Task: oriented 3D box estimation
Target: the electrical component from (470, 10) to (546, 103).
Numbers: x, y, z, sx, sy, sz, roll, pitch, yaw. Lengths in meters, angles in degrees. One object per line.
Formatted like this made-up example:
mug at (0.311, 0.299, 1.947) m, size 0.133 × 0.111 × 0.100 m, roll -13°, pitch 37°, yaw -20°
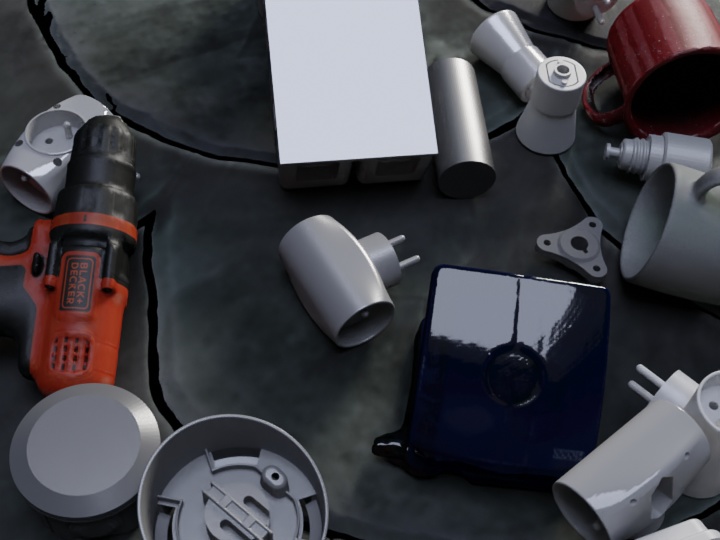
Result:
electrical component at (0.119, -0.160, 0.818) m, size 0.044 × 0.044 × 0.065 m, roll -26°, pitch 65°, yaw -21°

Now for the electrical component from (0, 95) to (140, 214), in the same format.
electrical component at (-0.188, -0.072, 0.731) m, size 0.079 × 0.044 × 0.077 m, roll 25°, pitch 56°, yaw 14°

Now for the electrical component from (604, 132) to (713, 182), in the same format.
electrical component at (0.214, -0.078, 0.765) m, size 0.078 × 0.040 × 0.040 m, roll 10°, pitch 54°, yaw 3°

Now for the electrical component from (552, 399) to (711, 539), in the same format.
electrical component at (0.150, 0.121, 0.592) m, size 0.077 × 0.079 × 0.043 m, roll -34°, pitch 48°, yaw -19°

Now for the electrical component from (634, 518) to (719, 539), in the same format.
electrical component at (0.140, 0.183, 0.544) m, size 0.113 × 0.078 × 0.057 m, roll -15°, pitch 40°, yaw -14°

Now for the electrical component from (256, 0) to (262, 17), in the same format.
electrical component at (-0.029, -0.237, 0.851) m, size 0.108 × 0.060 × 0.108 m, roll 2°, pitch 54°, yaw -3°

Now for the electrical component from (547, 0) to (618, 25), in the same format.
electrical component at (0.181, -0.228, 0.848) m, size 0.043 × 0.077 × 0.079 m, roll -7°, pitch 55°, yaw -8°

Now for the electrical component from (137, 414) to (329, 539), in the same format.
electrical component at (-0.067, 0.134, 0.577) m, size 0.099 × 0.064 × 0.099 m, roll 2°, pitch 54°, yaw -3°

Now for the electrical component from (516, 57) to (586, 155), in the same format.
electrical component at (0.140, -0.120, 0.775) m, size 0.044 × 0.065 × 0.044 m, roll 2°, pitch 54°, yaw -3°

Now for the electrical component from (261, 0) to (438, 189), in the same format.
electrical component at (-0.013, -0.155, 0.762) m, size 0.105 × 0.060 × 0.186 m, roll -4°, pitch 76°, yaw -7°

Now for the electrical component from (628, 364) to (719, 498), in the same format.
electrical component at (0.191, 0.084, 0.623) m, size 0.079 × 0.077 × 0.044 m, roll 39°, pitch 61°, yaw 22°

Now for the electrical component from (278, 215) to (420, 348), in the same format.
electrical component at (0.000, 0.000, 0.692) m, size 0.079 × 0.043 × 0.077 m, roll -23°, pitch 59°, yaw -20°

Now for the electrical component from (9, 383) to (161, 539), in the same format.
electrical component at (-0.150, 0.108, 0.599) m, size 0.080 × 0.051 × 0.080 m, roll 2°, pitch 54°, yaw -3°
